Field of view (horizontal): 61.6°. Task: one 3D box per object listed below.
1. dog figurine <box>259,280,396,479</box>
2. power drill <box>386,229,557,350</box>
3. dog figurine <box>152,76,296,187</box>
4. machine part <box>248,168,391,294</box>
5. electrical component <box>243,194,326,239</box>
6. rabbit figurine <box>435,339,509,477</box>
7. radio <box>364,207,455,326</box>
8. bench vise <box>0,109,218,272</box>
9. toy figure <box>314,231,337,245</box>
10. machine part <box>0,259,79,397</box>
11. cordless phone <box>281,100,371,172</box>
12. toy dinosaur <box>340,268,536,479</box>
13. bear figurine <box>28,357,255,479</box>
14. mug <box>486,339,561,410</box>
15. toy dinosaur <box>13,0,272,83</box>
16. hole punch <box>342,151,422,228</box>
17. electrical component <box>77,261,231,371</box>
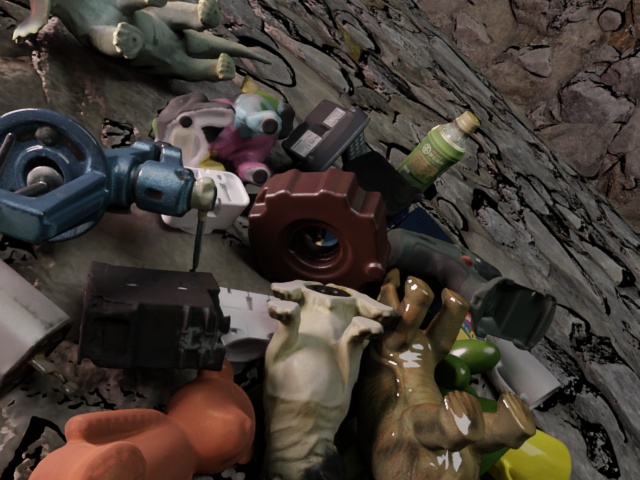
[{"bbox_3d":[-0.008,0.145,0.522,0.121,0.190,0.172,14,10,14],"label":"dog figurine"},{"bbox_3d":[0.202,0.055,0.694,0.232,0.086,0.207,19,17,-24],"label":"power drill"},{"bbox_3d":[-0.125,-0.163,0.746,0.192,0.108,0.219,3,29,-11],"label":"dog figurine"},{"bbox_3d":[-0.001,-0.002,0.641,0.179,0.179,0.056,37,38,-11],"label":"machine part"},{"bbox_3d":[-0.052,-0.038,0.732,0.119,0.047,0.075,-5,44,-3],"label":"electrical component"},{"bbox_3d":[0.138,0.184,0.620,0.121,0.159,0.170,-21,58,-44],"label":"rabbit figurine"},{"bbox_3d":[0.142,0.044,0.835,0.131,0.073,0.229,47,35,3],"label":"radio"},{"bbox_3d":[-0.211,-0.042,0.473,0.224,0.128,0.241,23,17,-6],"label":"bench vise"},{"bbox_3d":[0.019,-0.005,0.773,0.154,0.058,0.064,-98,166,-45],"label":"toy figure"},{"bbox_3d":[-0.276,0.035,0.399,0.243,0.079,0.079,40,34,-5],"label":"machine part"},{"bbox_3d":[0.023,-0.119,0.871,0.089,0.146,0.184,32,-17,27],"label":"cordless phone"},{"bbox_3d":[0.093,0.195,0.494,0.105,0.198,0.472,23,32,-20],"label":"toy dinosaur"},{"bbox_3d":[-0.102,0.165,0.401,0.196,0.132,0.120,-17,94,-49],"label":"bear figurine"},{"bbox_3d":[0.290,0.205,0.815,0.109,0.080,0.107,-1,44,-42],"label":"mug"},{"bbox_3d":[-0.247,-0.283,0.735,0.192,0.131,0.404,14,4,26],"label":"toy dinosaur"},{"bbox_3d":[0.080,-0.064,0.848,0.116,0.092,0.142,46,37,13],"label":"hole punch"},{"bbox_3d":[-0.147,0.060,0.469,0.115,0.058,0.134,9,11,-24],"label":"electrical component"}]
